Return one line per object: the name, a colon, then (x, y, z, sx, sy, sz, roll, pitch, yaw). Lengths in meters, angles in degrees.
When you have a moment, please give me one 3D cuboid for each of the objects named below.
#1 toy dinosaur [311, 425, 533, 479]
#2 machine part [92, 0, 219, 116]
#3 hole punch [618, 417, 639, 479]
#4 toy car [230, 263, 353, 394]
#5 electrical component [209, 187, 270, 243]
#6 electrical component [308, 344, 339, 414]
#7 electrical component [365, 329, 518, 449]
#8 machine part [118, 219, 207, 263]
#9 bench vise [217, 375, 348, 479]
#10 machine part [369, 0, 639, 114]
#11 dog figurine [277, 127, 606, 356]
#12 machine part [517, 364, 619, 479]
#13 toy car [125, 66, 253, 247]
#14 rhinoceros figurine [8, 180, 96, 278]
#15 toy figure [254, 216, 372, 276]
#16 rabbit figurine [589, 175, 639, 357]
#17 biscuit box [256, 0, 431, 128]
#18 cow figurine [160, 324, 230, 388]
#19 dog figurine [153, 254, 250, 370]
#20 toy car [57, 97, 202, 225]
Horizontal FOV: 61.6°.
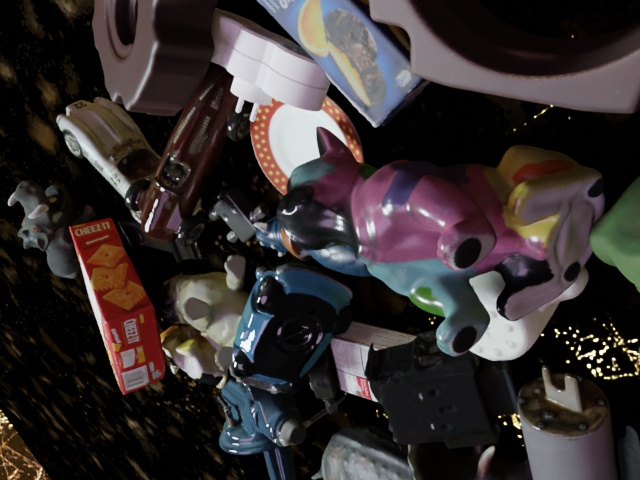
toy dinosaur: (0.080, 0.298, 0.684, 0.405, 0.131, 0.192, -6, 104, 47)
machine part: (-0.154, -0.201, 0.476, 0.180, 0.056, 0.179, 14, 108, 50)
hole punch: (0.322, 0.207, 0.444, 0.116, 0.092, 0.142, 33, 150, 61)
toy car: (-0.039, 0.090, 0.614, 0.109, 0.103, 0.161, 21, 109, -18)
electrical component: (-0.096, -0.032, 0.633, 0.063, 0.021, 0.094, 51, 141, -6)
electrical component: (-0.001, 0.156, 0.672, 0.045, 0.078, 0.102, -7, 125, 16)
electrical component: (0.125, 0.148, 0.536, 0.134, 0.058, 0.114, -16, 117, 20)
machine part: (-0.217, -0.007, 0.742, 0.139, 0.039, 0.084, 7, 130, 34)
bench vise: (-0.068, 0.292, 0.775, 0.224, 0.129, 0.240, -1, 103, 48)
machine part: (0.131, -0.182, 0.284, 0.202, 0.087, 0.200, 21, 132, 28)
dog figurine: (0.075, -0.029, 0.425, 0.219, 0.191, 0.108, 43, 151, 48)
machine part: (0.239, 0.213, 0.509, 0.079, 0.079, 0.243, 2, 123, 39)
toy car: (-0.140, -0.084, 0.566, 0.089, 0.053, 0.202, 37, 114, 12)
rhinoceros figurine: (-0.415, -0.019, 0.840, 0.073, 0.112, 0.190, 30, 144, 22)
toy figure: (-0.001, 0.000, 0.556, 0.155, 0.058, 0.064, 15, 125, 36)
rabbit figurine: (0.264, 0.031, 0.322, 0.170, 0.121, 0.159, 34, 142, -8)
biscuit box: (0.004, -0.183, 0.404, 0.202, 0.063, 0.059, 46, 138, 0)
cow figurine: (-0.195, 0.178, 0.838, 0.167, 0.068, 0.098, -6, 117, 55)
dog figurine: (-0.132, 0.108, 0.732, 0.172, 0.121, 0.191, 58, 151, -8)
toy car: (-0.232, -0.094, 0.658, 0.201, 0.073, 0.056, 47, 142, -1)
